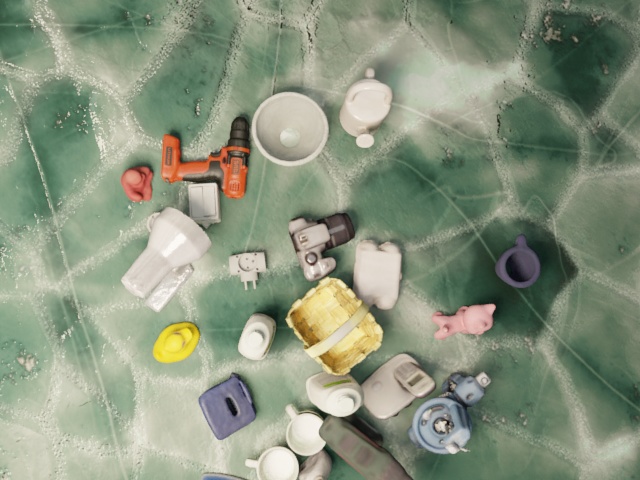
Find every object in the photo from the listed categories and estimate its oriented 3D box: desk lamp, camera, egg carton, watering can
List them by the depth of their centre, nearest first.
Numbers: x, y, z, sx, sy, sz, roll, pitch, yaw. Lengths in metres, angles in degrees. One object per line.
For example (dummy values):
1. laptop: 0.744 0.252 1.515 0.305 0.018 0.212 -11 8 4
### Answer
1. desk lamp: -0.314 0.045 1.159 0.118 0.213 0.203 37 83 0
2. watering can: 0.104 -0.288 1.236 0.101 0.194 0.173 -16 86 -6
3. camera: 0.011 0.004 1.247 0.137 0.100 0.143 -20 86 -6
4. egg carton: 0.126 0.077 1.265 0.107 0.069 0.150 5 84 -4

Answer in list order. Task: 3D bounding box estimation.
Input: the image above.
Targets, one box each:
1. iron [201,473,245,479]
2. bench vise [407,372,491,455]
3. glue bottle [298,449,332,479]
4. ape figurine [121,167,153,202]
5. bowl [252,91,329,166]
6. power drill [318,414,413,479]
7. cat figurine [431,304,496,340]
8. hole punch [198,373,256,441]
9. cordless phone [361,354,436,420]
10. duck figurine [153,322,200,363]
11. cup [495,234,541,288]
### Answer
1. iron: -0.145 0.575 1.158 0.258 0.141 0.119 37 83 0
2. bench vise: 0.271 0.352 1.174 0.121 0.219 0.207 28 83 -1
3. glue bottle: -0.007 0.478 1.163 0.078 0.173 0.037 -39 88 -7
4. ape figurine: -0.395 -0.127 1.231 0.076 0.092 0.078 39 83 0
5. bowl: -0.067 -0.239 1.277 0.167 0.074 0.167 0 84 -5
6. power drill: 0.096 0.429 1.158 0.229 0.208 0.076 37 83 0
7. cat figurine: 0.318 0.179 1.246 0.128 0.117 0.067 -15 86 -6
8. hole punch: -0.192 0.348 1.202 0.101 0.091 0.109 -27 87 -6
9. cordless phone: 0.164 0.313 1.187 0.147 0.185 0.094 -40 88 -7
10. duck figurine: -0.307 0.219 1.207 0.104 0.086 0.077 -35 88 -7
11. cup: 0.432 0.049 1.280 0.091 0.095 0.118 6 84 -4
